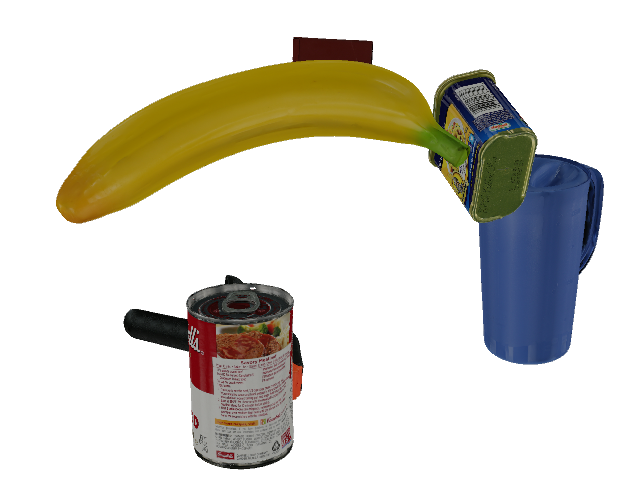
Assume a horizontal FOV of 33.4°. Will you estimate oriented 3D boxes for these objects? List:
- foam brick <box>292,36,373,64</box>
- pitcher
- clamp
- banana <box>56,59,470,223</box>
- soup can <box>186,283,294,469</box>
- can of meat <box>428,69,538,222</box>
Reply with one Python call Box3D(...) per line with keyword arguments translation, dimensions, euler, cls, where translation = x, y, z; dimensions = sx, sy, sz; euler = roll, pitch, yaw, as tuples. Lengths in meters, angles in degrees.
Box3D(translation=(0.012, -0.180, 1.092), dimensions=(0.078, 0.051, 0.053), euler=(2, 11, -7), cls="foam brick")
Box3D(translation=(0.265, 0.021, 1.305), dimensions=(0.149, 0.243, 0.145), euler=(3, 25, 14), cls="pitcher")
Box3D(translation=(-0.068, 0.078, 0.897), dimensions=(0.172, 0.039, 0.120), euler=(25, 40, 33), cls="clamp")
Box3D(translation=(-0.030, -0.053, 0.508), dimensions=(0.197, 0.037, 0.070), euler=(-11, 45, -13), cls="banana")
Box3D(translation=(-0.050, 0.086, 0.686), dimensions=(0.068, 0.102, 0.068), euler=(0, 17, 0), cls="soup can")
Box3D(translation=(0.137, -0.078, 0.905), dimensions=(0.057, 0.102, 0.084), euler=(-14, 47, -14), cls="can of meat")
